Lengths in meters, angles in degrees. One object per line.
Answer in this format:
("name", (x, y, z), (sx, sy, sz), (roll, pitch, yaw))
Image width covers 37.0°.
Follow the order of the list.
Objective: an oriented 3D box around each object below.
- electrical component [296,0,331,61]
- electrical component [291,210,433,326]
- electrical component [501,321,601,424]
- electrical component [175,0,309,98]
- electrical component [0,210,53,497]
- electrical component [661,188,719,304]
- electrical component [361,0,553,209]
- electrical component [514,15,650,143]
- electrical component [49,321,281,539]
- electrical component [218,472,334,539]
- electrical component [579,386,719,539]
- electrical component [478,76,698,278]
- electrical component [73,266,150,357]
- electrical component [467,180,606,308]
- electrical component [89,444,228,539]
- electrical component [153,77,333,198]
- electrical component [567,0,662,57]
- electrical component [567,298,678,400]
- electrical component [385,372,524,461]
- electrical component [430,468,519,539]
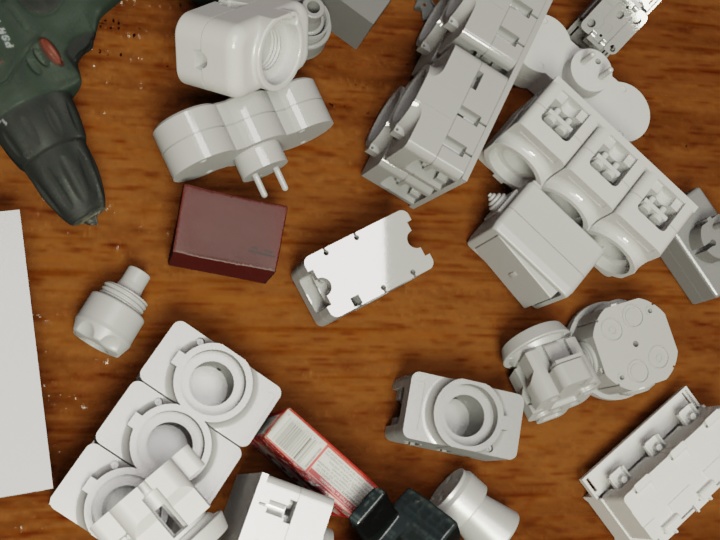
("electrical component", (-0.043, -0.190, 0.834), (0.043, 0.062, 0.043), (3, 78, -15))
("electrical component", (0.000, 0.000, 0.810), (0.089, 0.056, 0.050), (-27, 87, -19))
("electrical component", (0.144, 0.076, 0.828), (0.058, 0.078, 0.057), (-16, 65, -18))
("electrical component", (-0.081, -0.164, 0.781), (0.059, 0.053, 0.095), (19, 35, 26))
("electrical component", (-0.271, 0.062, 0.720), (0.105, 0.060, 0.186), (-7, 81, -17))
("electrical component", (0.286, -0.023, 0.883), (0.047, 0.076, 0.083), (-34, 89, -19))
("electrical component", (0.073, -0.150, 0.830), (0.060, 0.105, 0.186), (30, 74, -12))
("electrical component", (0.182, -0.157, 0.883), (0.138, 0.074, 0.052), (39, 72, -5))
("electrical component", (-0.134, 0.122, 0.744), (0.089, 0.062, 0.150), (35, 72, -6))
("electrical component", (-0.078, 0.234, 0.714), (0.060, 0.105, 0.186), (22, 74, -10))
("electrical component", (0.244, 0.157, 0.841), (0.121, 0.063, 0.078), (-36, 90, -19))
("electrical component", (0.175, -0.068, 0.853), (0.150, 0.089, 0.061), (42, 71, -4))
("electrical component", (-0.172, 0.027, 0.763), (0.043, 0.043, 0.062), (31, 71, -7))
("electrical component", (0.131, -0.020, 0.847), (0.096, 0.062, 0.061), (43, 71, -4))
("electrical component", (-0.121, 0.157, 0.676), (0.078, 0.058, 0.057), (-40, 88, -20))
("electrical component", (-0.077, -0.089, 0.796), (0.138, 0.052, 0.073), (-22, 85, -34))
("electrical component", (0.212, -0.212, 0.901), (0.042, 0.063, 0.081), (41, 113, -3))
("electrical component", (0.207, 0.062, 0.856), (0.080, 0.051, 0.080), (3, 78, -15))
("electrical component", (0.072, 0.110, 0.807), (0.089, 0.056, 0.050), (14, 75, -12))
("electrical component", (0.084, 0.181, 0.801), (0.055, 0.045, 0.045), (42, 71, -4))
